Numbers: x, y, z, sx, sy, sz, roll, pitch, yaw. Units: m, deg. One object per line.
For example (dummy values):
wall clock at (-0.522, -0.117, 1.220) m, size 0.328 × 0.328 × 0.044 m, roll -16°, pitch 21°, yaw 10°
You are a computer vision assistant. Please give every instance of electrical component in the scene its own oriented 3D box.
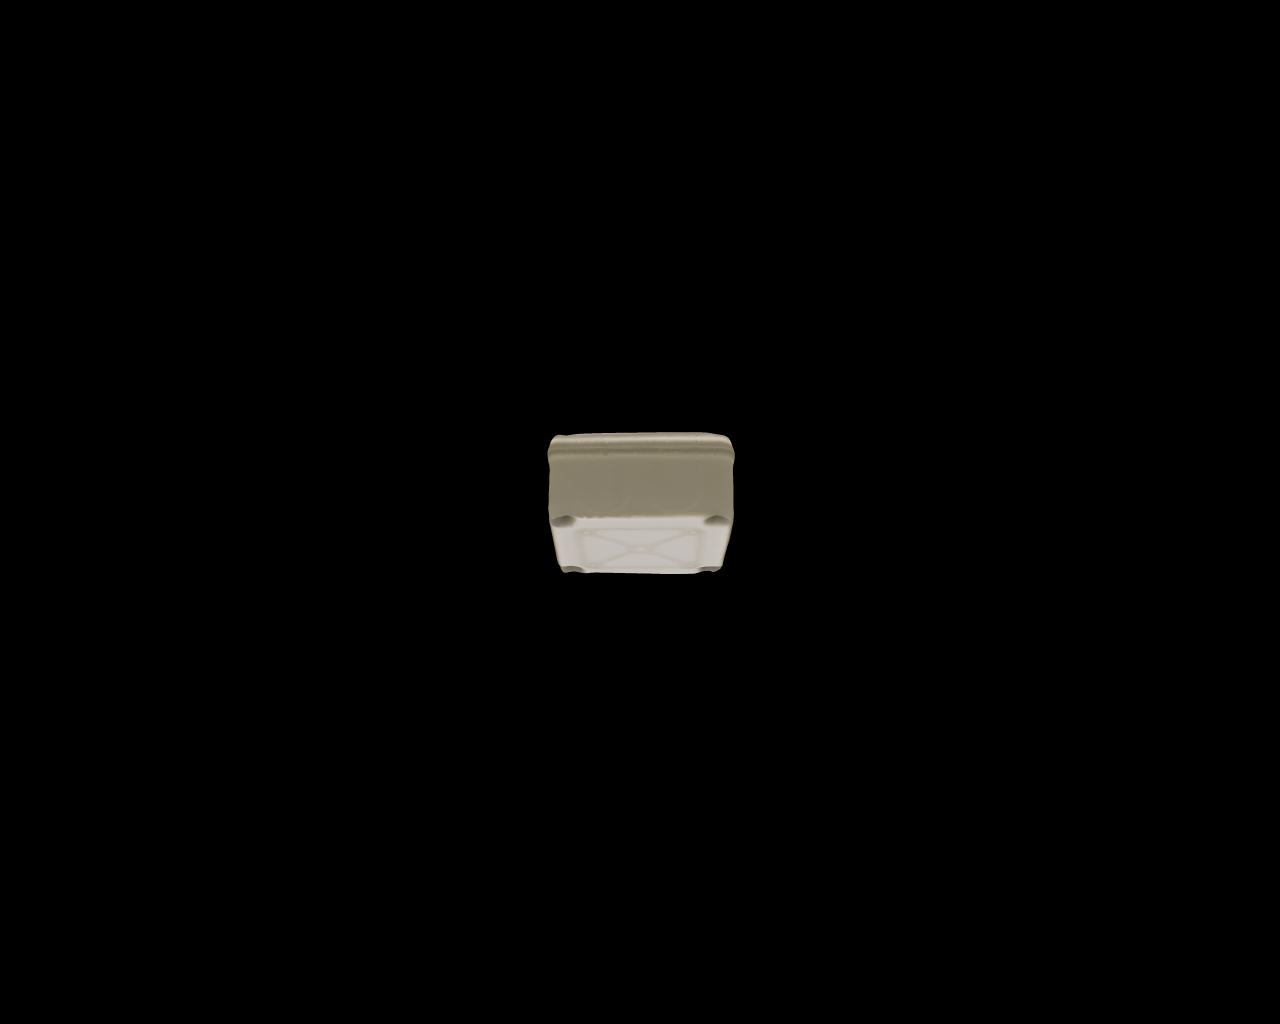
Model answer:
electrical component at (0.001, -0.003, 0.650) m, size 0.109 × 0.056 × 0.108 m, roll 0°, pitch -21°, yaw 0°
